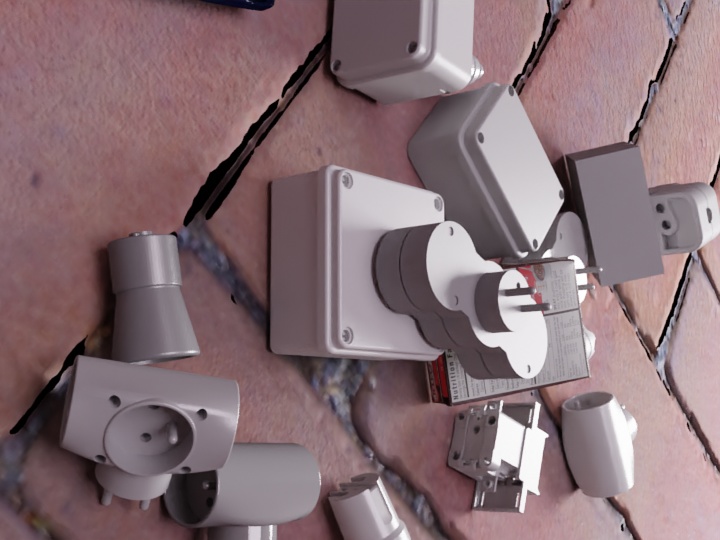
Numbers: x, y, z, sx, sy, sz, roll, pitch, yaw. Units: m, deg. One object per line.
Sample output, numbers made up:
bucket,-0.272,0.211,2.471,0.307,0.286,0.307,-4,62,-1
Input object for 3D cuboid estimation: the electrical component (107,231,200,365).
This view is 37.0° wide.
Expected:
electrical component,-0.107,0.014,0.542,0.044,0.044,0.065,-1,80,-50

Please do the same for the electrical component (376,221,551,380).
electrical component,0.078,0.020,0.645,0.138,0.074,0.052,41,55,-39

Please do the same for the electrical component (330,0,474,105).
electrical component,0.028,-0.172,0.701,0.057,0.078,0.113,18,71,-51

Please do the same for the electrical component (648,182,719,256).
electrical component,0.268,-0.045,0.959,0.059,0.095,0.053,-24,103,-49

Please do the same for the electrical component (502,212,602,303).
electrical component,0.149,0.009,0.825,0.052,0.074,0.138,56,46,-29

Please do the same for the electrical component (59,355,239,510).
electrical component,-0.105,0.084,0.519,0.077,0.044,0.079,11,114,-17

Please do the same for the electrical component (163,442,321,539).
electrical component,-0.063,0.132,0.573,0.077,0.044,0.079,11,76,-49

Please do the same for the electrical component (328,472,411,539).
electrical component,0.005,0.153,0.657,0.040,0.040,0.046,-32,103,-48

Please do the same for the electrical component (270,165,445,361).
electrical component,0.000,0.000,0.659,0.109,0.056,0.108,9,78,-50

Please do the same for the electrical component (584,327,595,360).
electrical component,0.162,0.065,0.863,0.061,0.035,0.035,-22,102,-48

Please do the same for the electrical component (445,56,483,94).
electrical component,0.062,-0.146,0.767,0.078,0.040,0.040,-4,88,-50

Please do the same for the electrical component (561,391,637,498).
electrical component,0.206,0.138,0.899,0.079,0.043,0.077,-27,105,-49

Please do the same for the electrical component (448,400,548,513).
electrical component,0.097,0.130,0.771,0.064,0.042,0.081,33,60,-39

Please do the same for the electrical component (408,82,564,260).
electrical component,0.094,-0.070,0.783,0.113,0.057,0.078,58,45,-27
